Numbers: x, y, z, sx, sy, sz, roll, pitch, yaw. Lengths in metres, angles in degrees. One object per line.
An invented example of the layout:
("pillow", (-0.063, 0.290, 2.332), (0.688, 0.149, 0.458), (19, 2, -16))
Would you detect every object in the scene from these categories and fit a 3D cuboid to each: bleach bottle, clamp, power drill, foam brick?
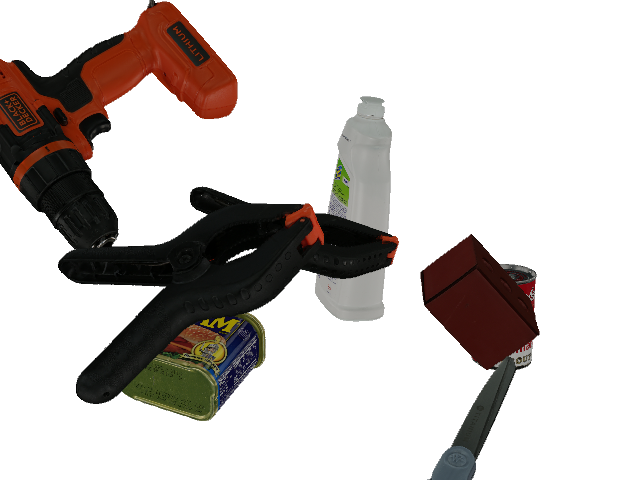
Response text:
("bleach bottle", (0.047, -0.040, 1.241), (0.068, 0.251, 0.103), (-1, 21, -22))
("clamp", (-0.079, 0.030, 0.638), (0.171, 0.120, 0.039), (-19, -39, 9))
("clamp", (-0.022, 0.007, 1.042), (0.209, 0.036, 0.164), (9, 30, -13))
("power drill", (-0.158, -0.095, 0.817), (0.187, 0.184, 0.057), (-31, -16, -28))
("foam brick", (0.119, 0.047, 0.801), (0.051, 0.078, 0.053), (-38, 20, 19))

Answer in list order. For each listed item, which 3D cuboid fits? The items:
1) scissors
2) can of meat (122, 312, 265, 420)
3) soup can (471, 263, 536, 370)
("scissors", (0.084, 0.133, 0.561), (0.096, 0.016, 0.201), (26, 44, 34))
("can of meat", (-0.109, 0.094, 0.871), (0.102, 0.057, 0.083), (13, 33, 20))
("soup can", (0.200, 0.084, 1.171), (0.068, 0.102, 0.068), (0, 15, 0))
